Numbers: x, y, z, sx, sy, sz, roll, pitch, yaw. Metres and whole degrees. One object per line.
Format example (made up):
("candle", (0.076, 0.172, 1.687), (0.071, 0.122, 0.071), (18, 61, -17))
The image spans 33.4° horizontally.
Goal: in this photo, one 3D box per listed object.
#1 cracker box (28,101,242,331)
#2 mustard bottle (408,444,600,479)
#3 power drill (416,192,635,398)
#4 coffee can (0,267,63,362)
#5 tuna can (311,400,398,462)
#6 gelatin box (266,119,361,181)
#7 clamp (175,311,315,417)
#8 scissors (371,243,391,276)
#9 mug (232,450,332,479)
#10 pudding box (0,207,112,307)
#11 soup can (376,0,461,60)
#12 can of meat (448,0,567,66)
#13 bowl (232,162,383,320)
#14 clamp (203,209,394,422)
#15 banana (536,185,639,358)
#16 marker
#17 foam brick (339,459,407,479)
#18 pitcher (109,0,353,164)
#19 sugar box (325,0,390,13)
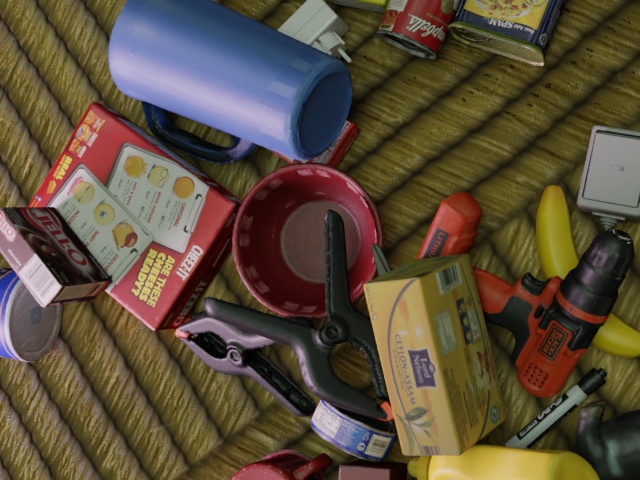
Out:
("cracker box", (-0.203, -0.026, 1.178), (0.214, 0.072, 0.164), (35, 98, 18))
("mustard bottle", (0.162, 0.225, 1.009), (0.192, 0.096, 0.058), (-4, 60, 44))
("power drill", (0.188, 0.033, 1.014), (0.188, 0.057, 0.185), (37, 120, 27))
("coffee can", (-0.379, 0.079, 1.209), (0.140, 0.102, 0.103), (5, 86, 19))
("tuna can", (0.034, 0.187, 1.068), (0.086, 0.086, 0.034), (27, 95, 19))
("gelatin box", (-0.012, -0.112, 1.145), (0.089, 0.030, 0.073), (34, 94, 19))
("clamp", (-0.074, 0.107, 1.117), (0.172, 0.039, 0.120), (22, 121, 19))
("scissors", (0.109, 0.098, 1.065), (0.096, 0.016, 0.202), (-6, 97, 9))
("mug", (-0.037, 0.257, 1.086), (0.117, 0.081, 0.093), (-38, 74, 11))
("pudding box", (-0.285, 0.015, 1.119), (0.039, 0.089, 0.113), (-43, 76, 19))
("soup can", (0.109, -0.246, 1.098), (0.069, 0.068, 0.102), (24, 92, 19))
("can of meat", (0.192, -0.233, 1.075), (0.102, 0.057, 0.084), (21, 89, 19))
("bowl", (-0.007, 0.001, 1.113), (0.162, 0.055, 0.162), (0, 89, 16))
("clamp", (0.013, 0.083, 1.041), (0.164, 0.036, 0.210), (-43, 86, -15))
("banana", (0.257, 0.041, 1.036), (0.069, 0.037, 0.198), (-34, 75, 2))
("marker", (0.231, 0.167, 1.039), (0.121, 0.020, 0.020), (-43, 73, 10))
("foam brick", (0.053, 0.248, 1.059), (0.053, 0.078, 0.051), (1, 83, 18))
("pitcher", (-0.092, -0.163, 1.110), (0.243, 0.149, 0.145), (27, 74, 28))
("sugar box", (0.005, -0.307, 1.151), (0.176, 0.048, 0.093), (15, 89, 18))
